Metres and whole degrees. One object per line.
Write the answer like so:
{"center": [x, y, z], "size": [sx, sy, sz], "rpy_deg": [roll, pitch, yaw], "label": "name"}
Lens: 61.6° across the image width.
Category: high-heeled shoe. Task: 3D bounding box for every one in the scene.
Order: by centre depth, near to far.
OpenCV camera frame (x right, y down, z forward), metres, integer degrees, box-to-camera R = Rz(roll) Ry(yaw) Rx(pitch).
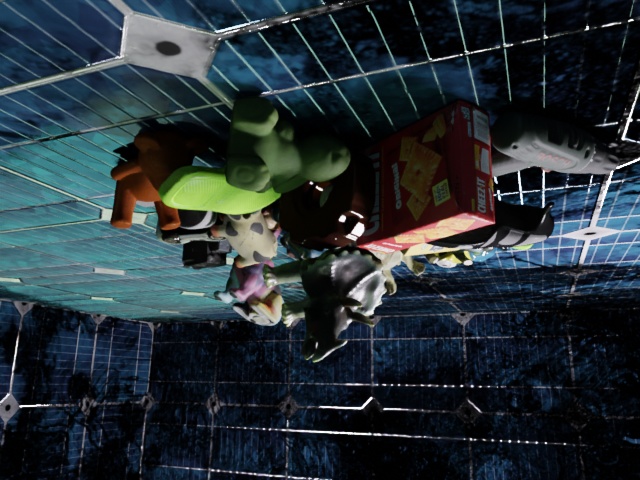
{"center": [0.266, -0.015, 0.875], "size": [0.249, 0.086, 0.145], "rpy_deg": [-9, 159, -2], "label": "high-heeled shoe"}

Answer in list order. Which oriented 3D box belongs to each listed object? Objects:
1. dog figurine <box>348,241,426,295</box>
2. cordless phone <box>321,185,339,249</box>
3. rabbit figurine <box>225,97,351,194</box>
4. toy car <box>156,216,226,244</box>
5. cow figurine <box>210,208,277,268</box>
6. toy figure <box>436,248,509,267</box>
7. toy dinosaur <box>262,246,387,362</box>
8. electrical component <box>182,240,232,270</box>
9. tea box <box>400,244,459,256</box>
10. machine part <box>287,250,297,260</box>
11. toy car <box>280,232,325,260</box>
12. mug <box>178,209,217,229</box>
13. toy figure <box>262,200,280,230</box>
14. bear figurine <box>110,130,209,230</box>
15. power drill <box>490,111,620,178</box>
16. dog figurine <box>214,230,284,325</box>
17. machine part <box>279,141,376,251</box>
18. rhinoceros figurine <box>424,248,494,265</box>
{"center": [0.112, -0.003, 1.116], "size": [0.121, 0.172, 0.190], "rpy_deg": [-43, 119, 8], "label": "dog figurine"}
{"center": [0.028, -0.032, 0.937], "size": [0.147, 0.184, 0.088], "rpy_deg": [-12, 118, 36], "label": "cordless phone"}
{"center": [-0.047, -0.111, 0.761], "size": [0.170, 0.121, 0.159], "rpy_deg": [6, 171, -11], "label": "rabbit figurine"}
{"center": [-0.265, -0.033, 1.161], "size": [0.202, 0.073, 0.056], "rpy_deg": [-4, 161, 20], "label": "toy car"}
{"center": [-0.142, -0.032, 1.047], "size": [0.127, 0.085, 0.194], "rpy_deg": [-7, 134, 23], "label": "cow figurine"}
{"center": [0.355, 0.012, 1.292], "size": [0.180, 0.089, 0.082], "rpy_deg": [-17, 145, 28], "label": "toy figure"}
{"center": [0.040, 0.064, 0.894], "size": [0.192, 0.131, 0.405], "rpy_deg": [-11, -173, 21], "label": "toy dinosaur"}
{"center": [-0.255, 0.004, 1.222], "size": [0.134, 0.115, 0.058], "rpy_deg": [-13, 164, 41], "label": "electrical component"}
{"center": [0.219, -0.030, 1.018], "size": [0.169, 0.068, 0.098], "rpy_deg": [-6, 136, -39], "label": "tea box"}
{"center": [0.034, 0.008, 1.277], "size": [0.202, 0.087, 0.200], "rpy_deg": [-7, 163, 21], "label": "machine part"}
{"center": [-0.002, -0.003, 1.093], "size": [0.103, 0.109, 0.161], "rpy_deg": [-51, 156, 12], "label": "toy car"}
{"center": [-0.255, -0.056, 1.066], "size": [0.110, 0.080, 0.107], "rpy_deg": [-7, 173, 9], "label": "mug"}
{"center": [-0.082, -0.055, 1.103], "size": [0.155, 0.064, 0.058], "rpy_deg": [-14, -175, 34], "label": "toy figure"}
{"center": [-0.253, -0.092, 0.845], "size": [0.120, 0.132, 0.196], "rpy_deg": [1, 173, -34], "label": "bear figurine"}
{"center": [0.305, -0.114, 0.818], "size": [0.232, 0.086, 0.207], "rpy_deg": [11, 166, -36], "label": "power drill"}
{"center": [-0.134, 0.065, 1.246], "size": [0.191, 0.219, 0.108], "rpy_deg": [37, 152, -21], "label": "dog figurine"}
{"center": [0.006, -0.069, 0.830], "size": [0.179, 0.179, 0.056], "rpy_deg": [-12, 159, 41], "label": "machine part"}
{"center": [0.306, -0.005, 1.162], "size": [0.190, 0.112, 0.073], "rpy_deg": [-3, 123, -3], "label": "rhinoceros figurine"}
